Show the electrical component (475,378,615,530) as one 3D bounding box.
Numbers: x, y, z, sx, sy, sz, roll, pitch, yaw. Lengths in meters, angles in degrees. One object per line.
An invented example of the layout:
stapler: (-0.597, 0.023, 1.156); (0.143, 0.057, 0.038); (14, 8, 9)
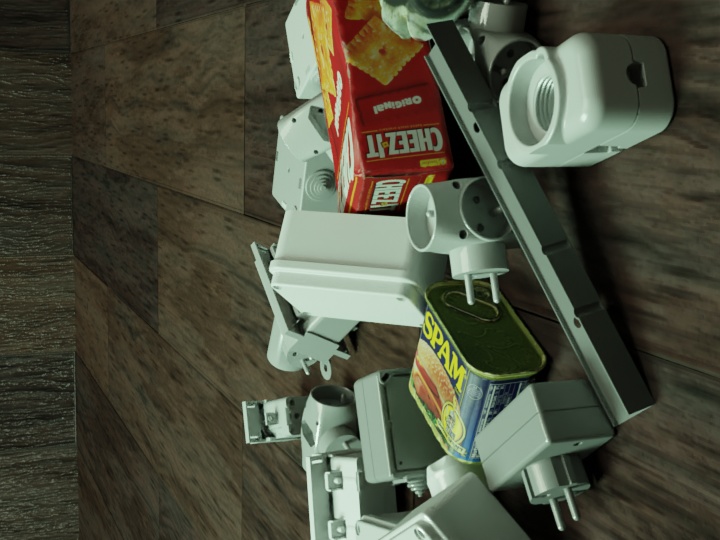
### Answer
electrical component: (0.115, 0.118, 0.650); (0.083, 0.047, 0.075); (122, 140, -53)

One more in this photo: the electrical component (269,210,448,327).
electrical component: (0.000, 0.000, 0.779); (0.078, 0.113, 0.057); (48, -129, -62)

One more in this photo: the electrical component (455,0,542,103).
electrical component: (0.087, -0.153, 0.696); (0.077, 0.044, 0.079); (-136, 48, -59)

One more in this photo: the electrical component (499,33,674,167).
electrical component: (0.121, -0.093, 0.602); (0.095, 0.059, 0.053); (153, 113, -66)

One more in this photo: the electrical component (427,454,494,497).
electrical component: (0.074, 0.163, 0.759); (0.043, 0.043, 0.062); (117, 142, -50)

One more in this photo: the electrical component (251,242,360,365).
electrical component: (-0.048, 0.019, 1.004); (0.063, 0.079, 0.121); (-46, 43, 20)

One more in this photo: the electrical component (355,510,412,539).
electrical component: (0.044, 0.245, 0.822); (0.109, 0.056, 0.108); (166, 101, -67)

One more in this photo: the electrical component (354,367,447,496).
electrical component: (0.036, 0.125, 0.823); (0.061, 0.062, 0.096); (146, 119, -64)

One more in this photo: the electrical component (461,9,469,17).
electrical component: (0.065, -0.212, 0.750); (0.040, 0.040, 0.078); (177, 91, -68)

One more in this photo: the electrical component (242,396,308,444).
electrical component: (-0.076, 0.151, 1.089); (0.064, 0.081, 0.042); (-16, 76, 43)

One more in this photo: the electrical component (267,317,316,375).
electrical component: (-0.060, 0.070, 1.072); (0.079, 0.044, 0.077); (-119, 34, -47)

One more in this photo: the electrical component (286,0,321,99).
electrical component: (-0.030, -0.209, 0.967); (0.099, 0.048, 0.099); (130, 134, -60)

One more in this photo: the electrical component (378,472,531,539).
electrical component: (0.070, 0.201, 0.702); (0.108, 0.056, 0.108); (50, 148, 8)

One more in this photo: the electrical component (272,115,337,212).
electrical component: (-0.046, -0.095, 1.017); (0.099, 0.048, 0.099); (-130, 43, -56)

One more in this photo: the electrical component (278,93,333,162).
electrical component: (-0.018, -0.116, 0.930); (0.079, 0.077, 0.043); (55, -161, -14)

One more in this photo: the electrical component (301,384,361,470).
electrical component: (-0.022, 0.157, 0.990); (0.079, 0.043, 0.077); (-134, 46, -58)

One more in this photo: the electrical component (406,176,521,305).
electrical component: (0.076, -0.017, 0.694); (0.044, 0.077, 0.079); (152, 113, -65)

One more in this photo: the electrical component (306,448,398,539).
electrical component: (-0.001, 0.215, 0.908); (0.063, 0.079, 0.121); (-9, 84, 50)
